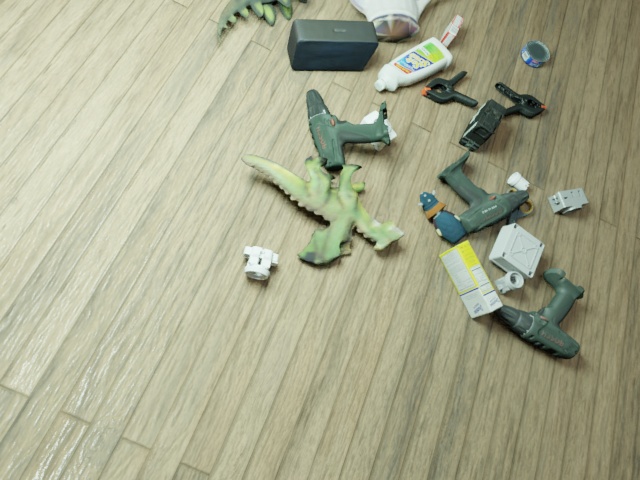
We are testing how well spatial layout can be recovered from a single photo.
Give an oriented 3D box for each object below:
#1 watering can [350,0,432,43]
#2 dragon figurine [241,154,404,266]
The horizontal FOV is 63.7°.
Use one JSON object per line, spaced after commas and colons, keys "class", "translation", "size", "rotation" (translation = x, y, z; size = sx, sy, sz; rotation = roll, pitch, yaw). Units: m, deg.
{"class": "watering can", "translation": [0.249, -0.697, 1.537], "size": [0.348, 0.228, 0.102], "rotation": [-1, -19, -15]}
{"class": "dragon figurine", "translation": [0.004, -0.062, 1.226], "size": [0.410, 0.246, 0.121], "rotation": [7, -14, -11]}
